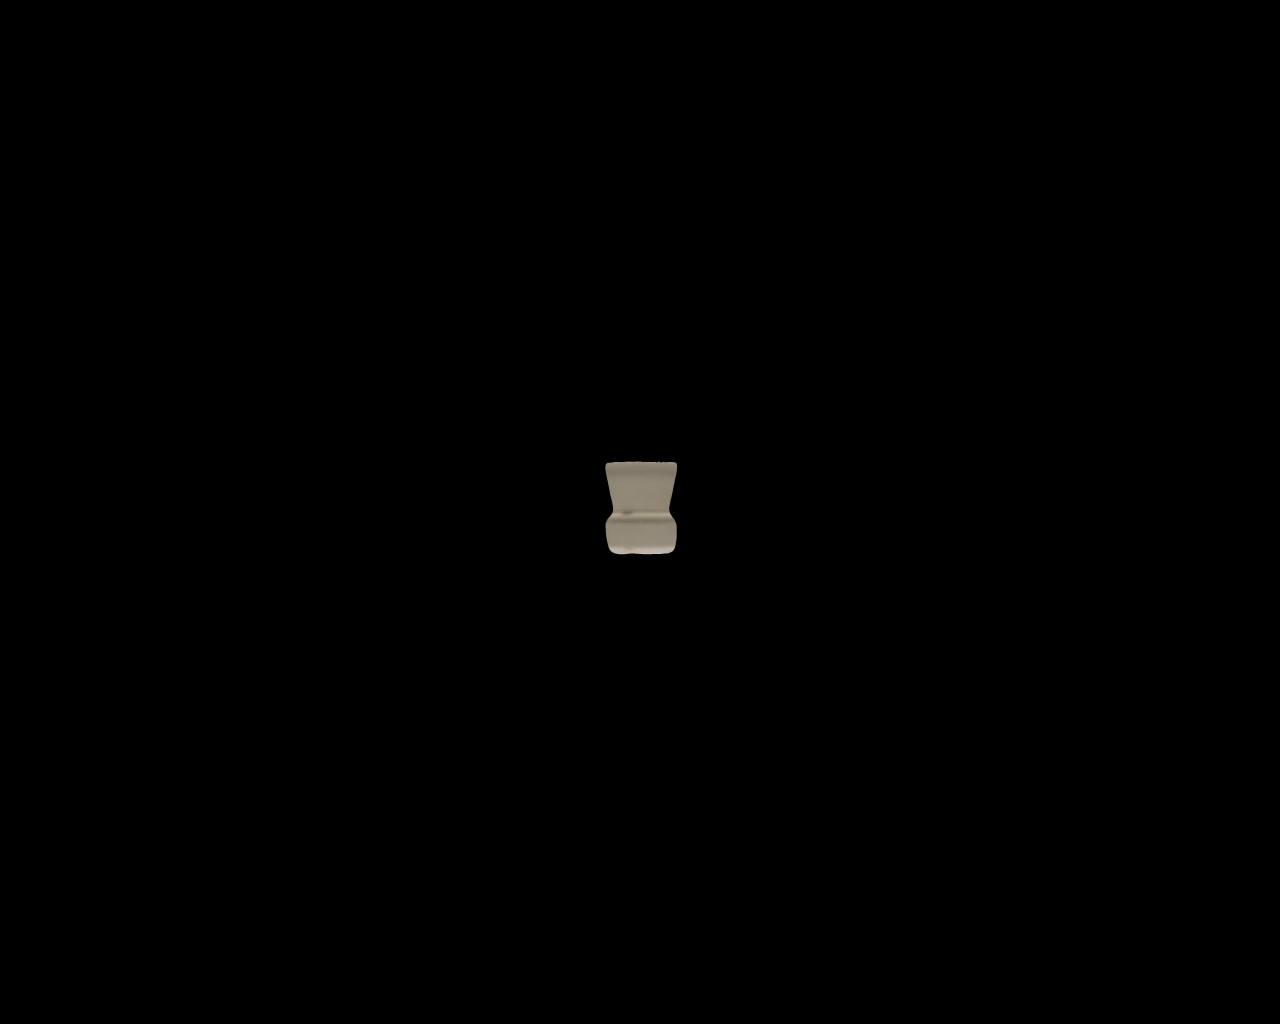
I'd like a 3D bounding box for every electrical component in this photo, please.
[{"bbox_3d":[0.001,-0.003,0.650,0.045,0.055,0.045,0,0,0],"label":"electrical component"}]
